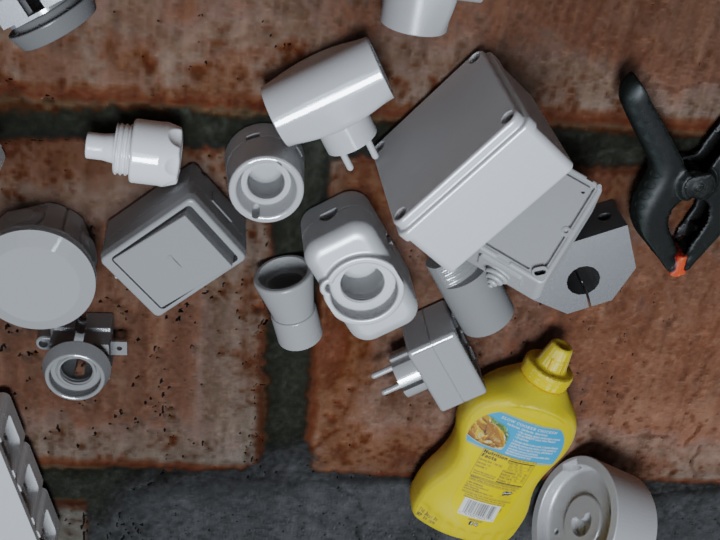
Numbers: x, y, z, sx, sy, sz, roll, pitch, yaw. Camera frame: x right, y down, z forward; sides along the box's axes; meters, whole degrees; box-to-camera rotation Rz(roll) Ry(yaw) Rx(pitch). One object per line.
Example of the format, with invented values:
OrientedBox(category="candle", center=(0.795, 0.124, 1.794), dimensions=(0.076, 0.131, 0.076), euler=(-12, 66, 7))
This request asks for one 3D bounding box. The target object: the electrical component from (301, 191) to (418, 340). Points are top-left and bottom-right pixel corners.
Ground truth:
OrientedBox(category="electrical component", center=(0.000, 0.000, 0.769), dimensions=(0.054, 0.059, 0.095), euler=(-26, 122, 9))

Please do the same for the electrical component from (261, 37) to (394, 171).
OrientedBox(category="electrical component", center=(-0.014, -0.102, 0.711), dimensions=(0.077, 0.043, 0.079), euler=(-24, 119, 8))

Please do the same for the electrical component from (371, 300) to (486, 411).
OrientedBox(category="electrical component", center=(0.047, 0.073, 0.829), dimensions=(0.077, 0.047, 0.065), euler=(-25, 122, 9))

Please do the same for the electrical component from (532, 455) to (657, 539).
OrientedBox(category="electrical component", center=(0.202, 0.216, 0.906), dimensions=(0.060, 0.108, 0.108), euler=(19, 118, -25))

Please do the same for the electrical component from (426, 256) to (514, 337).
OrientedBox(category="electrical component", center=(0.078, 0.006, 0.792), dimensions=(0.043, 0.043, 0.081), euler=(-26, 122, 9))

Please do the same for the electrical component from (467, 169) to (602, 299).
OrientedBox(category="electrical component", center=(0.114, -0.026, 0.739), dimensions=(0.062, 0.061, 0.096), euler=(31, 79, 11))

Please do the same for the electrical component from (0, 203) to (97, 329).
OrientedBox(category="electrical component", center=(-0.222, -0.003, 0.745), dimensions=(0.080, 0.051, 0.080), euler=(-3, 122, -5))

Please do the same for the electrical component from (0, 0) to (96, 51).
OrientedBox(category="electrical component", center=(-0.195, -0.168, 0.641), dimensions=(0.078, 0.058, 0.057), euler=(-24, 119, 8))

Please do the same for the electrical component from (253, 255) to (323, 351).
OrientedBox(category="electrical component", center=(-0.050, 0.027, 0.792), dimensions=(0.044, 0.044, 0.065), euler=(-12, 128, 1))

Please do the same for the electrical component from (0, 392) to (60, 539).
OrientedBox(category="electrical component", center=(-0.301, 0.173, 0.841), dimensions=(0.089, 0.061, 0.150), euler=(-9, 123, -1))

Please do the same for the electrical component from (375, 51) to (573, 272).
OrientedBox(category="electrical component", center=(0.070, -0.073, 0.703), dimensions=(0.109, 0.108, 0.056), euler=(-42, 120, 18))

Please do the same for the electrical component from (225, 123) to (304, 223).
OrientedBox(category="electrical component", center=(-0.064, -0.065, 0.728), dimensions=(0.055, 0.047, 0.055), euler=(-3, 122, -5))

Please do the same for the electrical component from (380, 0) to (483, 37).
OrientedBox(category="electrical component", center=(0.058, -0.187, 0.668), dimensions=(0.079, 0.043, 0.077), euler=(4, 122, -10))

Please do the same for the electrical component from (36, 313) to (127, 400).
OrientedBox(category="electrical component", center=(-0.205, 0.062, 0.786), dimensions=(0.066, 0.055, 0.048), euler=(2, 122, -8))

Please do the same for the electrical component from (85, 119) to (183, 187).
OrientedBox(category="electrical component", center=(-0.149, -0.079, 0.711), dimensions=(0.062, 0.043, 0.043), euler=(6, 121, -9))

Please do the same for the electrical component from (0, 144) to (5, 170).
OrientedBox(category="electrical component", center=(-0.271, -0.091, 0.684), dimensions=(0.056, 0.050, 0.089), euler=(-22, 122, 8))

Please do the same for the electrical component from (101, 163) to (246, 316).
OrientedBox(category="electrical component", center=(-0.133, -0.015, 0.742), dimensions=(0.096, 0.061, 0.061), euler=(-33, 120, 13))
